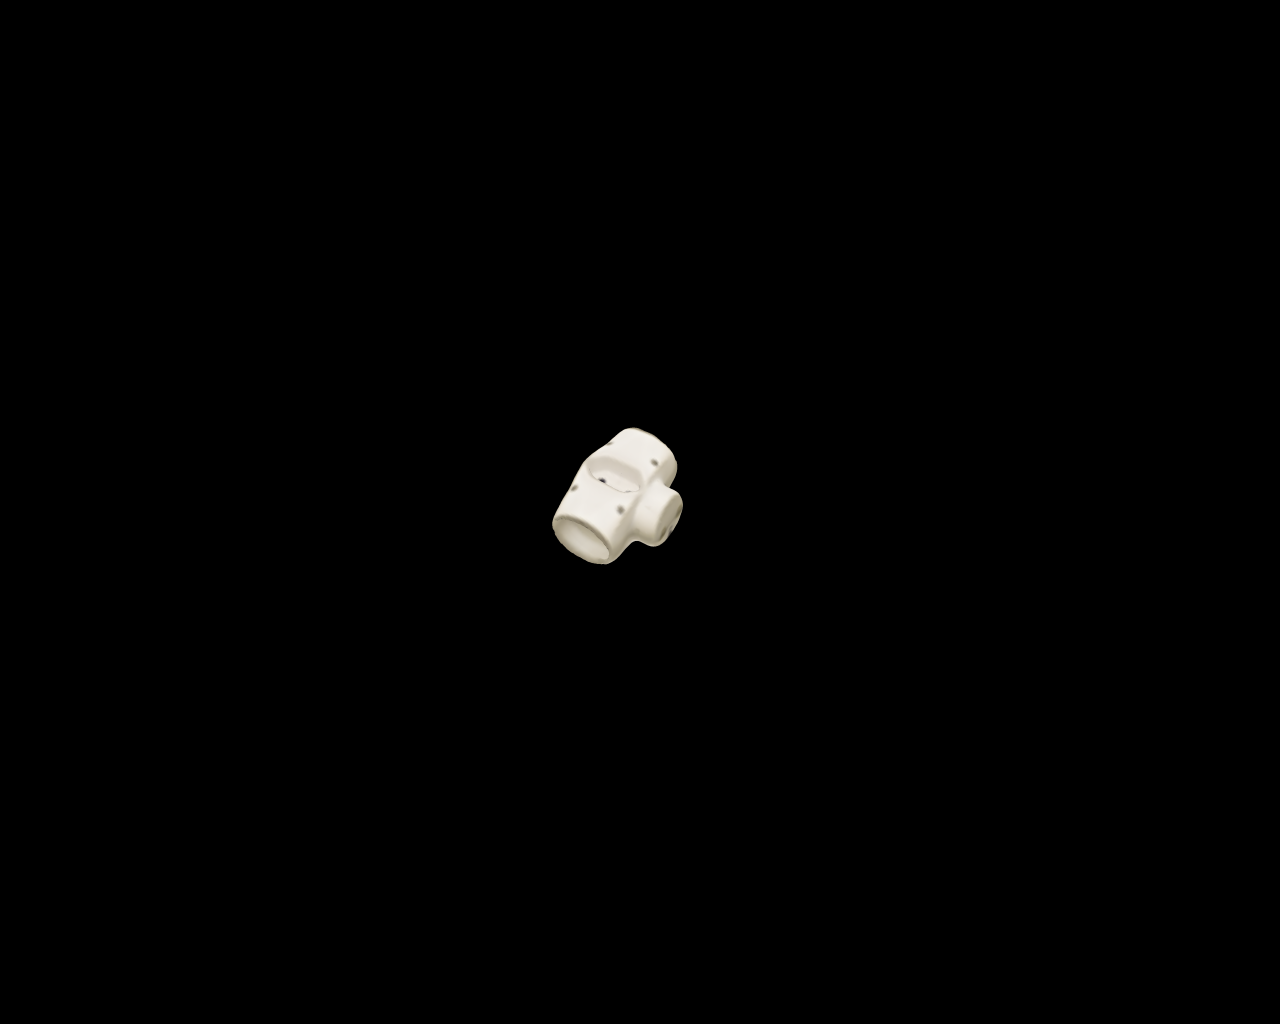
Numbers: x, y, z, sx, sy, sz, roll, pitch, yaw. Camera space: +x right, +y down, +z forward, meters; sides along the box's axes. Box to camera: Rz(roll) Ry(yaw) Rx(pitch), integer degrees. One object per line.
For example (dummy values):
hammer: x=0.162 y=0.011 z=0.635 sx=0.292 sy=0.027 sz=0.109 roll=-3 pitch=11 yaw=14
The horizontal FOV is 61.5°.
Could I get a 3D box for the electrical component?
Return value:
electrical component: x=0.001 y=-0.003 z=0.650 sx=0.079 sy=0.077 sz=0.043 roll=27 pitch=-32 yaw=18
